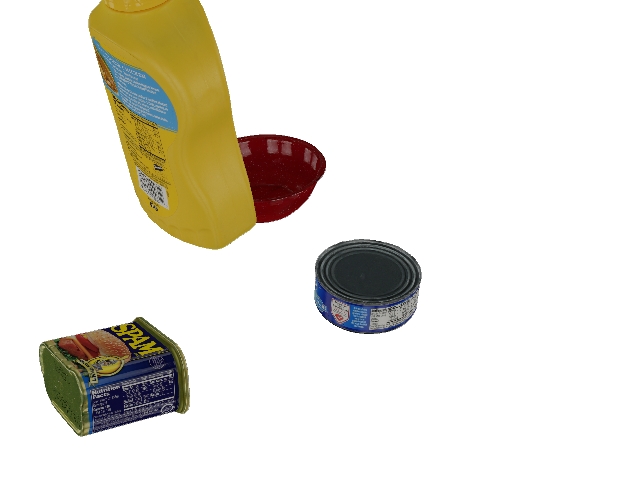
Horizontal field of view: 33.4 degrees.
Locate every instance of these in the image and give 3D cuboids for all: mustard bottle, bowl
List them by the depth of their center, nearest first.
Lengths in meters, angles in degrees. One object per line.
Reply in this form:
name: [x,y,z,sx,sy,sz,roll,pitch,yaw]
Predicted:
mustard bottle: [-0.090,-0.088,0.615,0.058,0.191,0.096,-34,49,-23]
bowl: [-0.073,-0.068,1.307,0.162,0.055,0.162,-2,34,1]

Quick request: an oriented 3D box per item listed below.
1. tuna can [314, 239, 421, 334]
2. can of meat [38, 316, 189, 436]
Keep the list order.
tuna can: [0.037,0.037,0.864,0.086,0.034,0.086,2,36,-2]
can of meat: [-0.160,0.103,0.820,0.083,0.057,0.102,-12,20,-30]
